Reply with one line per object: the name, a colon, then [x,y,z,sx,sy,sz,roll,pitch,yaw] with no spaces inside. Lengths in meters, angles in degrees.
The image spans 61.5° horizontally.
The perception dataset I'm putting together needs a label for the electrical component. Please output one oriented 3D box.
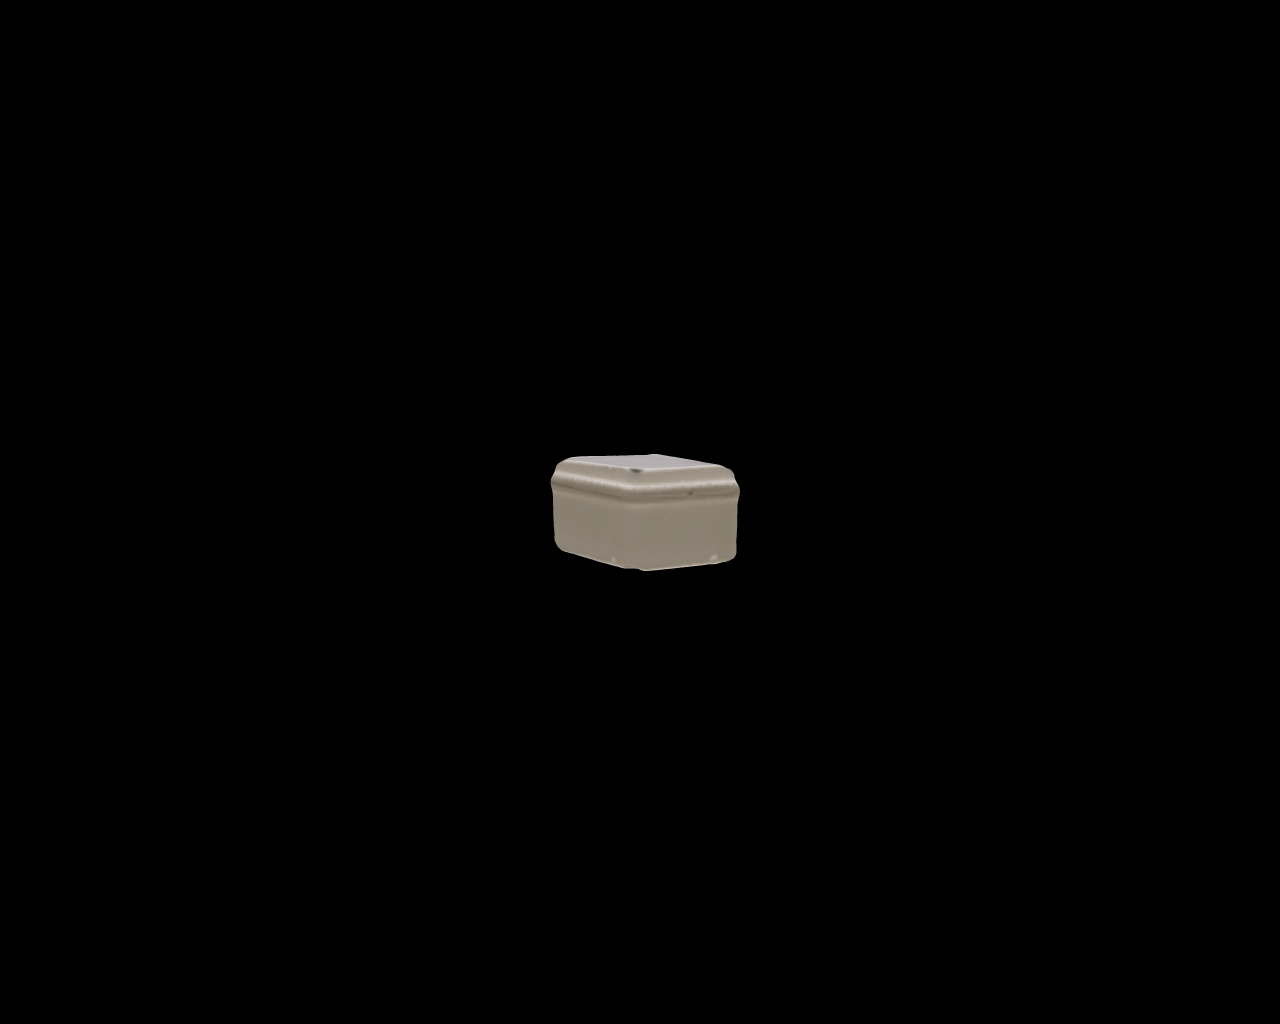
electrical component: [0.001,-0.003,0.650,0.078,0.057,0.113,-4,8,-27]
